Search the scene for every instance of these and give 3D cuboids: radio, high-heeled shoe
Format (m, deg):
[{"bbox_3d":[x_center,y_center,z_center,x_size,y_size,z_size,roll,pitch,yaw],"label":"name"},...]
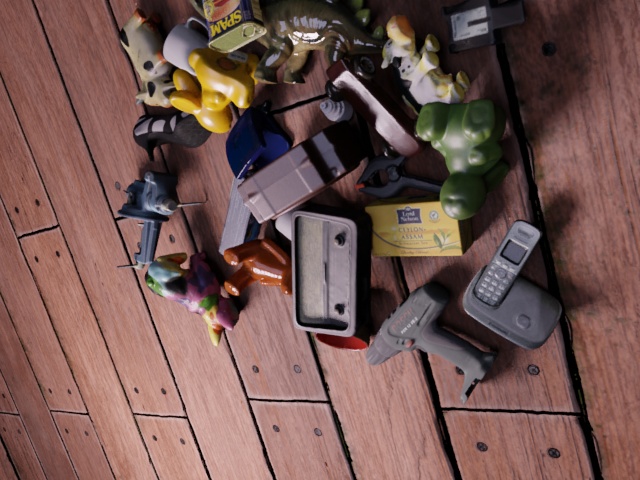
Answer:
[{"bbox_3d":[0.022,0.055,0.970,0.131,0.073,0.229,8,109,27],"label":"radio"},{"bbox_3d":[-0.316,-0.269,1.188,0.249,0.086,0.145,-30,57,19],"label":"high-heeled shoe"}]

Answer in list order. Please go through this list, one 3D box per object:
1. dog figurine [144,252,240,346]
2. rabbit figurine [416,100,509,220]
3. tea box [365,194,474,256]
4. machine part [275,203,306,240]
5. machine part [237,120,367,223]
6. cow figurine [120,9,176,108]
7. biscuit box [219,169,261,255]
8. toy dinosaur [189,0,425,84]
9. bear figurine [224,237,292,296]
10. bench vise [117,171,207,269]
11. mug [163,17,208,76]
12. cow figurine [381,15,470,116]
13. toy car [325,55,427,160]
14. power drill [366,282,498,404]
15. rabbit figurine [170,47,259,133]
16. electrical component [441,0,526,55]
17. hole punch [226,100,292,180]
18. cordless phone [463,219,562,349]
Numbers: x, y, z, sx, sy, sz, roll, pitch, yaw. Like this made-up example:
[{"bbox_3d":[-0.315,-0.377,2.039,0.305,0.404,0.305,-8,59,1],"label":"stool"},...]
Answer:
[{"bbox_3d":[-0.284,0.138,1.242,0.108,0.191,0.219,-47,64,30],"label":"dog figurine"},{"bbox_3d":[0.219,-0.115,0.821,0.121,0.159,0.170,8,93,33],"label":"rabbit figurine"},{"bbox_3d":[0.173,-0.026,0.938,0.170,0.068,0.098,-3,106,35],"label":"tea box"},{"bbox_3d":[-0.002,-0.003,1.056,0.243,0.079,0.079,39,125,16],"label":"machine part"},{"bbox_3d":[-0.028,-0.118,0.942,0.201,0.201,0.087,-29,96,26],"label":"machine part"},{"bbox_3d":[-0.362,-0.372,1.151,0.127,0.085,0.194,-25,95,31],"label":"cow figurine"},{"bbox_3d":[-0.163,-0.048,1.157,0.063,0.059,0.202,31,121,19],"label":"biscuit box"},{"bbox_3d":[-0.049,-0.371,0.937,0.472,0.105,0.198,11,107,20],"label":"toy dinosaur"},{"bbox_3d":[-0.089,0.077,1.116,0.196,0.132,0.120,29,130,28],"label":"bear figurine"},{"bbox_3d":[-0.398,-0.043,1.264,0.224,0.129,0.240,16,98,36],"label":"bench vise"},{"bbox_3d":[-0.242,-0.380,1.076,0.107,0.081,0.109,35,118,3],"label":"mug"},{"bbox_3d":[0.147,-0.265,0.835,0.167,0.068,0.098,42,138,-19],"label":"cow figurine"},{"bbox_3d":[0.095,-0.211,0.855,0.202,0.053,0.089,42,146,-17],"label":"toy car"},{"bbox_3d":[0.209,0.206,1.004,0.207,0.086,0.231,40,123,24],"label":"power drill"},{"bbox_3d":[-0.205,-0.275,1.037,0.173,0.162,0.122,116,155,-53],"label":"rabbit figurine"},{"bbox_3d":[0.243,-0.323,0.791,0.119,0.048,0.074,-7,104,35],"label":"electrical component"},{"bbox_3d":[-0.137,-0.193,1.070,0.116,0.092,0.142,53,131,10],"label":"hole punch"},{"bbox_3d":[0.330,0.068,0.864,0.147,0.089,0.184,32,118,20],"label":"cordless phone"}]
